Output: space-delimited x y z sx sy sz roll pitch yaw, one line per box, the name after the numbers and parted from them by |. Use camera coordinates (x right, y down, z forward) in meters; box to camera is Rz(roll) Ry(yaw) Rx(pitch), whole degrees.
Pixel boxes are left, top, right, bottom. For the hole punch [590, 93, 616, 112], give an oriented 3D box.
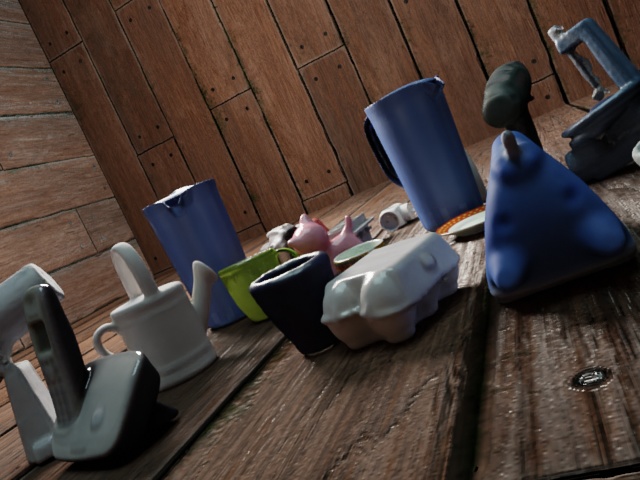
0.492 -0.190 0.882 0.108 0.091 0.101 -25 6 -2 | hole punch

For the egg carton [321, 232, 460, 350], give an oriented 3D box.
0.074 0.048 0.573 0.107 0.069 0.151 -19 8 40 | egg carton

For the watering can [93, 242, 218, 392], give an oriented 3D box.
-0.217 0.089 0.763 0.100 0.194 0.173 -19 8 40 | watering can

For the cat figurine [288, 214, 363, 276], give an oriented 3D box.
0.009 0.004 0.980 0.128 0.118 0.067 -26 7 -13 | cat figurine

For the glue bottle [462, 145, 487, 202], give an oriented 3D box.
0.252 -0.147 1.058 0.037 0.173 0.078 -25 6 -9 | glue bottle

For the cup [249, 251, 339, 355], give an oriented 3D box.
-0.011 0.067 0.619 0.091 0.095 0.118 -20 7 33 | cup

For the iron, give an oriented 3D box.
0.195 -0.042 0.536 0.118 0.141 0.259 -22 6 19 | iron

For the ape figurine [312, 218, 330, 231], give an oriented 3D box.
0.001 0.000 1.162 0.076 0.092 0.077 -25 6 -6 | ape figurine

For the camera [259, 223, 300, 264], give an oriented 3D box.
-0.073 0.014 1.291 0.143 0.101 0.136 -29 8 -37 | camera

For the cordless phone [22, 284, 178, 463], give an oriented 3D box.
-0.240 0.126 0.578 0.147 0.185 0.094 -20 8 36 | cordless phone

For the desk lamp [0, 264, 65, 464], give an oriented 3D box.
-0.353 0.150 0.678 0.203 0.213 0.117 -26 7 -17 | desk lamp

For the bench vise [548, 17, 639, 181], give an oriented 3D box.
0.402 -0.204 0.749 0.207 0.220 0.122 -21 7 29 | bench vise

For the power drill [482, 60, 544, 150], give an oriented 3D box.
0.322 -0.181 0.910 0.075 0.208 0.230 -20 7 31 | power drill

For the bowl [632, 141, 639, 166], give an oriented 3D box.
0.360 -0.073 0.477 0.167 0.075 0.167 -24 6 3 | bowl
